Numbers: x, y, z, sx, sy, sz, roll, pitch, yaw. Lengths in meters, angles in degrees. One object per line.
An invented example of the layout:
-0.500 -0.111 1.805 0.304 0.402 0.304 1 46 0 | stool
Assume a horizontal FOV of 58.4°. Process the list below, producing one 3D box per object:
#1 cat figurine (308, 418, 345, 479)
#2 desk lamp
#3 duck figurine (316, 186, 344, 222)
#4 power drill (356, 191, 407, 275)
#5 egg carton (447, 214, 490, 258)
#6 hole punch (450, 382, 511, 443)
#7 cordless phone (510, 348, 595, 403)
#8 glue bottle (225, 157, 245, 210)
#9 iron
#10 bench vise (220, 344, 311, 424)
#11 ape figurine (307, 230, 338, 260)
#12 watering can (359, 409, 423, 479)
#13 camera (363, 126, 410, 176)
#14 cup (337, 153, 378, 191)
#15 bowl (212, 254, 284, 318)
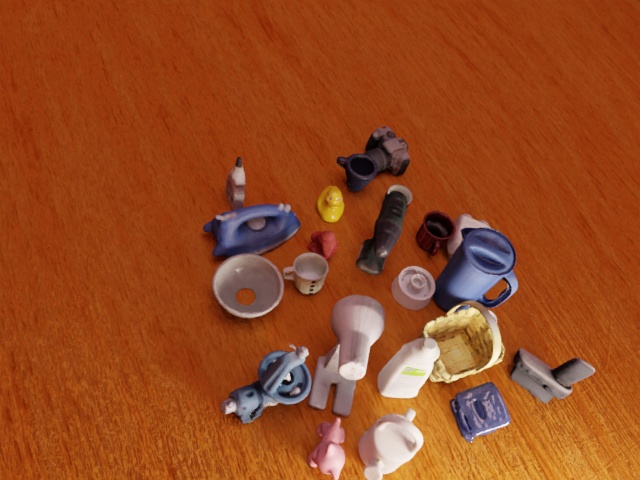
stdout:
0.022 0.430 1.183 0.067 0.117 0.128 18 55 -1 | cat figurine
0.062 0.251 1.251 0.118 0.213 0.203 16 55 -3 | desk lamp
0.034 -0.112 1.555 0.077 0.086 0.104 6 57 -10 | duck figurine
0.157 -0.004 1.442 0.075 0.208 0.230 21 55 0 | power drill
0.411 -0.003 1.588 0.107 0.069 0.150 22 55 1 | egg carton
0.365 0.393 1.308 0.101 0.091 0.108 -10 61 -19 | hole punch
0.551 0.298 1.358 0.147 0.185 0.094 33 56 9 | cordless phone
-0.213 -0.153 1.468 0.037 0.173 0.078 -13 61 -20 | glue bottle
-0.154 -0.046 1.433 0.259 0.141 0.118 -16 63 -22 | iron
-0.094 0.300 1.176 0.121 0.219 0.208 41 58 14 | bench vise
0.014 0.005 1.471 0.076 0.092 0.077 -2 58 -15 | ape figurine
0.149 0.418 1.176 0.101 0.194 0.173 18 55 -1 | watering can
0.178 -0.258 1.676 0.137 0.101 0.143 -22 65 -25 | camera
0.095 -0.186 1.613 0.117 0.095 0.092 20 55 0 | cup
-0.172 0.120 1.362 0.167 0.074 0.167 7 57 -10 | bowl
